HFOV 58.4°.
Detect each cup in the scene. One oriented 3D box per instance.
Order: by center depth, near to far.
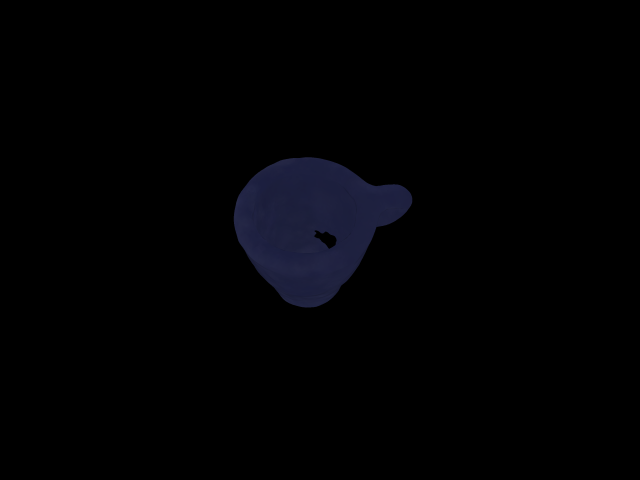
[{"bbox_3d":[0.004,0.001,0.400,0.118,0.095,0.091,-14,57,-9],"label":"cup"}]
